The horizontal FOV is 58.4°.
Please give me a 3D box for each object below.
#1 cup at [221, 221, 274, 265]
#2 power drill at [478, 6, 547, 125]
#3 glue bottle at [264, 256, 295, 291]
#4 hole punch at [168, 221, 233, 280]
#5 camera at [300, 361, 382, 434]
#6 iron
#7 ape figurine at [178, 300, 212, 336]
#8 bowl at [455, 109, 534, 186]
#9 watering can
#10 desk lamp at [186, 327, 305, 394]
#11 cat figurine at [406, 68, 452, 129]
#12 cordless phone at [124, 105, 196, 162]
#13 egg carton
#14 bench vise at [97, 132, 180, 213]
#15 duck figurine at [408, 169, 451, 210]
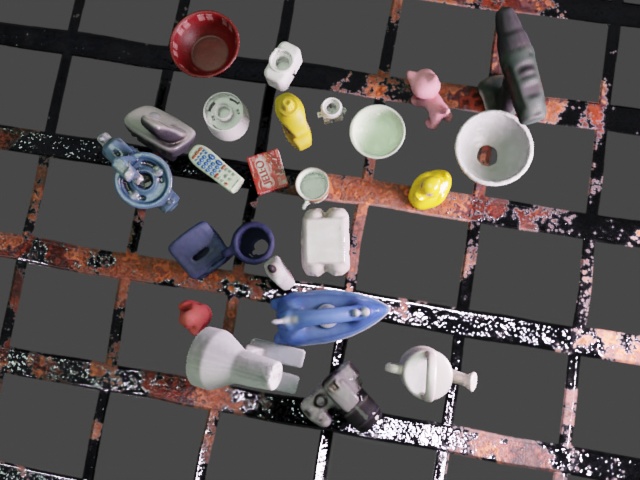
[{"bbox_3d":[-0.150,0.016,1.240,0.117,0.095,0.092,-21,83,1],"label":"cup"},{"bbox_3d":[0.395,-0.338,1.194,0.075,0.208,0.229,-19,83,1],"label":"power drill"},{"bbox_3d":[-0.090,0.066,1.192,0.037,0.173,0.078,-35,82,-1],"label":"glue bottle"},{"bbox_3d":[-0.257,0.024,1.247,0.108,0.091,0.101,-37,83,-1],"label":"hole punch"},{"bbox_3d":[0.051,0.345,1.188,0.143,0.101,0.137,-44,83,-2],"label":"camera"},{"bbox_3d":[0.022,0.157,1.191,0.258,0.141,0.119,-8,83,2],"label":"iron"},{"bbox_3d":[-0.276,0.167,1.231,0.076,0.092,0.078,-6,83,3],"label":"ape figurine"},{"bbox_3d":[0.371,-0.192,1.246,0.167,0.075,0.167,0,83,3],"label":"bowl"},{"bbox_3d":[0.221,0.266,1.141,0.173,0.194,0.101,-14,83,2],"label":"watering can"},{"bbox_3d":[-0.144,0.249,1.153,0.203,0.213,0.118,11,84,5],"label":"desk lamp"},{"bbox_3d":[0.241,-0.317,1.246,0.067,0.118,0.128,-34,83,-1],"label":"cat figurine"},{"bbox_3d":[-0.362,-0.251,1.237,0.147,0.185,0.094,28,86,6],"label":"cordless phone"},{"bbox_3d":[0.011,0.004,1.246,0.107,0.069,0.150,-2,83,3],"label":"egg carton"},{"bbox_3d":[-0.411,-0.146,1.210,0.207,0.220,0.121,27,86,6],"label":"bench vise"},{"bbox_3d":[0.241,-0.115,1.239,0.104,0.086,0.077,-39,83,-2],"label":"duck figurine"}]
